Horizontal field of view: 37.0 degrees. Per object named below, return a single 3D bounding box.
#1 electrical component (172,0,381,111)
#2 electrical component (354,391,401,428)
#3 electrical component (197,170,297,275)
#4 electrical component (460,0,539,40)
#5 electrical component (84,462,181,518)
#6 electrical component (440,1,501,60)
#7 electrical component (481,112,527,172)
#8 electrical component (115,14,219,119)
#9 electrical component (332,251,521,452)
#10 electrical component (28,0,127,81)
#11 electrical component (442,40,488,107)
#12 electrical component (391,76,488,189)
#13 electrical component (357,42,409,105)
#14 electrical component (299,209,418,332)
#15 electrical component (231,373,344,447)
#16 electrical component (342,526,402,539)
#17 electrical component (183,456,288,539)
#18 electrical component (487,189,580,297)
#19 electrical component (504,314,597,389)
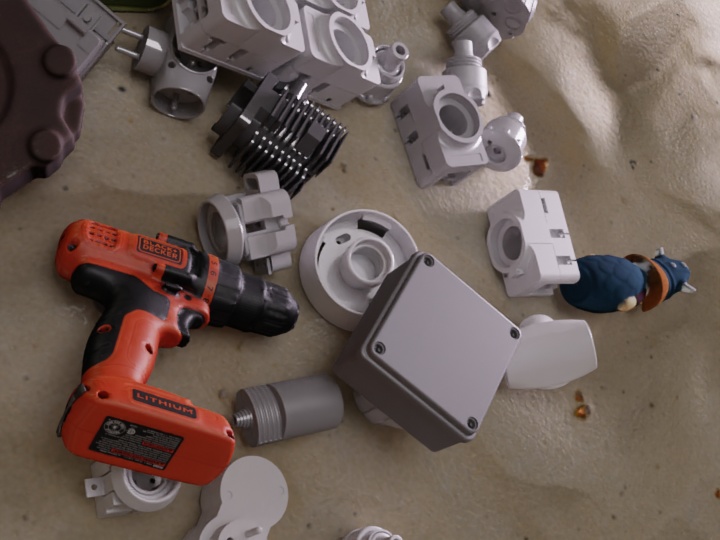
[{"bbox_3d":[-0.065,-0.214,0.888,0.186,0.060,0.105,12,62,-49],"label":"electrical component"},{"bbox_3d":[0.036,0.087,0.860,0.080,0.051,0.080,13,63,-27],"label":"electrical component"},{"bbox_3d":[-0.089,-0.034,0.830,0.057,0.058,0.078,-15,102,-32],"label":"electrical component"},{"bbox_3d":[0.138,-0.272,1.067,0.080,0.080,0.051,28,62,-19],"label":"electrical component"},{"bbox_3d":[-0.148,0.140,0.719,0.066,0.055,0.048,-1,70,-32],"label":"electrical component"},{"bbox_3d":[0.105,-0.234,1.052,0.062,0.043,0.043,48,53,-3],"label":"electrical component"},{"bbox_3d":[0.138,-0.127,1.025,0.048,0.048,0.062,41,47,-10],"label":"electrical component"},{"bbox_3d":[-0.156,-0.171,0.858,0.079,0.044,0.077,18,61,-25],"label":"electrical component"},{"bbox_3d":[0.052,0.061,0.812,0.109,0.056,0.108,40,54,-11],"label":"electrical component"},{"bbox_3d":[-0.247,-0.192,0.792,0.121,0.063,0.078,40,95,-11],"label":"electrical component"},{"bbox_3d":[0.099,-0.187,1.022,0.043,0.043,0.062,4,79,-31],"label":"electrical component"},{"bbox_3d":[0.074,-0.127,0.976,0.050,0.056,0.089,-9,74,-35],"label":"electrical component"},{"bbox_3d":[0.020,-0.180,0.962,0.048,0.062,0.048,13,63,-27],"label":"electrical component"},{"bbox_3d":[0.000,0.000,0.884,0.099,0.064,0.099,5,73,-17],"label":"electrical component"},{"bbox_3d":[-0.058,0.104,0.799,0.081,0.043,0.043,-7,73,-34],"label":"electrical component"},{"bbox_3d":[0.011,0.204,0.786,0.035,0.061,0.035,13,63,-27],"label":"electrical component"},{"bbox_3d":[-0.086,0.189,0.724,0.052,0.074,0.138,31,56,-17],"label":"electrical component"},{"bbox_3d":[0.155,-0.024,0.985,0.056,0.050,0.089,0,69,-32],"label":"electrical component"},{"bbox_3d":[0.160,0.065,0.943,0.079,0.077,0.044,-98,175,-63],"label":"electrical component"}]
